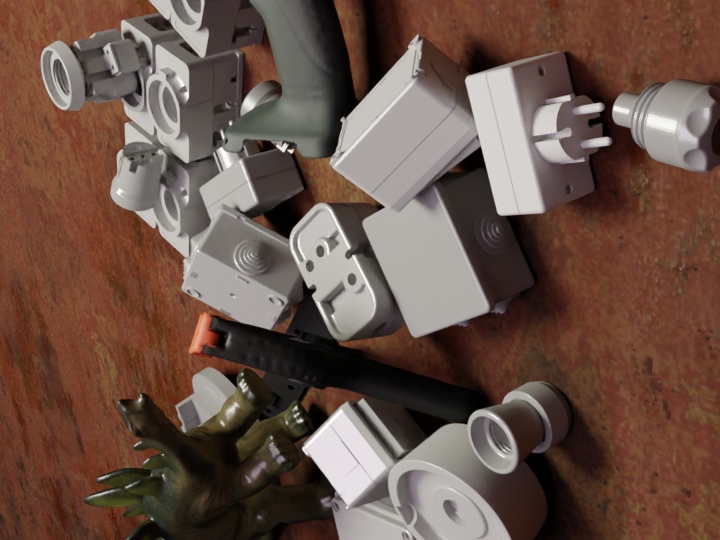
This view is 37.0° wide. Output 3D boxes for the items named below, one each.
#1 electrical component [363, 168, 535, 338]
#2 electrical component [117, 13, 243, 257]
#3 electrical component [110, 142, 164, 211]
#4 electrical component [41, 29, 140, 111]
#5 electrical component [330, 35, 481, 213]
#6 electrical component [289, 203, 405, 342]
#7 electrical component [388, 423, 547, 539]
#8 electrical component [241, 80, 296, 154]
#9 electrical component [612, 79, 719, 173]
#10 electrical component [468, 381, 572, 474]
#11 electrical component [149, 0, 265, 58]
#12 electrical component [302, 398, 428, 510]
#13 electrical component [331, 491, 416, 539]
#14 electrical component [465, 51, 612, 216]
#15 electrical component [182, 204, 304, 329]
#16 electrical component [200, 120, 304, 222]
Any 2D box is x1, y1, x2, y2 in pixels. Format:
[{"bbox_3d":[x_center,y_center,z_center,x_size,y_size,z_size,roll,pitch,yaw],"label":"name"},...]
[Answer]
[{"bbox_3d":[0.058,-0.011,0.707,0.100,0.048,0.099,-26,87,56],"label":"electrical component"},{"bbox_3d":[-0.159,-0.116,0.932,0.105,0.060,0.186,38,136,36],"label":"electrical component"},{"bbox_3d":[-0.185,-0.079,0.898,0.040,0.040,0.046,47,135,27],"label":"electrical component"},{"bbox_3d":[-0.225,-0.164,0.888,0.078,0.057,0.058,-8,102,55],"label":"electrical component"},{"bbox_3d":[0.028,-0.082,0.662,0.061,0.061,0.096,35,122,-17],"label":"electrical component"},{"bbox_3d":[0.000,0.000,0.771,0.054,0.059,0.095,-43,64,37],"label":"electrical component"},{"bbox_3d":[0.081,0.158,0.757,0.108,0.060,0.108,29,141,27],"label":"electrical component"},{"bbox_3d":[-0.062,-0.116,0.820,0.046,0.040,0.040,43,139,22],"label":"electrical component"},{"bbox_3d":[0.157,-0.075,0.542,0.062,0.043,0.043,26,129,45],"label":"electrical component"},{"bbox_3d":[0.105,0.102,0.703,0.045,0.055,0.045,30,131,42],"label":"electrical component"},{"bbox_3d":[-0.135,-0.245,0.825,0.150,0.062,0.089,48,142,25],"label":"electrical component"},{"bbox_3d":[0.015,0.134,0.822,0.061,0.096,0.061,-47,68,18],"label":"electrical component"},{"bbox_3d":[0.038,0.229,0.866,0.109,0.056,0.108,8,115,52],"label":"electrical component"},{"bbox_3d":[0.109,-0.078,0.602,0.076,0.047,0.083,0,109,54],"label":"electrical component"},{"bbox_3d":[-0.094,0.003,0.877,0.100,0.048,0.099,29,151,-4],"label":"electrical component"},{"bbox_3d":[-0.096,-0.084,0.877,0.083,0.047,0.075,-23,87,56],"label":"electrical component"}]
